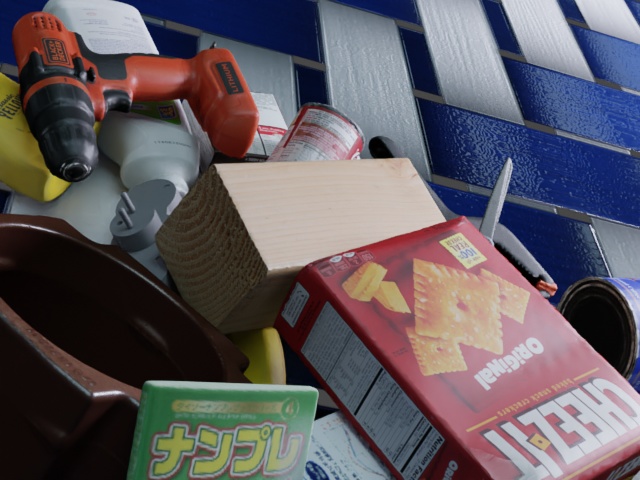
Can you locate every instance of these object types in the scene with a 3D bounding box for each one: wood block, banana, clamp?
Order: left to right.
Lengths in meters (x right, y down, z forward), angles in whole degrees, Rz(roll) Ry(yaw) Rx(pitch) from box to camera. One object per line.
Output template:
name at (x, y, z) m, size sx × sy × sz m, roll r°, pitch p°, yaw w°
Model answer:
banana at (-0.060, 0.088, 0.782) m, size 0.069 × 0.037 × 0.198 m, roll -17°, pitch 45°, yaw -9°
wood block at (-0.006, 0.001, 0.797) m, size 0.205 × 0.090 × 0.091 m, roll -6°, pitch 59°, yaw -46°
clamp at (0.114, 0.000, 0.954) m, size 0.209 × 0.036 × 0.164 m, roll 18°, pitch 60°, yaw -12°

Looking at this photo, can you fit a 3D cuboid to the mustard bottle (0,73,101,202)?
mustard bottle at (-0.284, -0.105, 0.875) m, size 0.191 × 0.058 × 0.096 m, roll 26°, pitch 42°, yaw 3°

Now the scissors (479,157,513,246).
scissors at (0.152, 0.025, 0.924) m, size 0.096 × 0.016 × 0.201 m, roll 39°, pitch 64°, yaw -2°

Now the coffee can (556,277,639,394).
coffee can at (0.289, 0.083, 0.922) m, size 0.140 × 0.103 × 0.103 m, roll 1°, pitch 42°, yaw -27°

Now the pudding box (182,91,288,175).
pudding box at (-0.075, -0.098, 1.000) m, size 0.089 × 0.039 × 0.113 m, roll 4°, pitch 39°, yaw -26°

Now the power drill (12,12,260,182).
power drill at (-0.147, -0.110, 0.861) m, size 0.187 × 0.057 × 0.184 m, roll 3°, pitch 45°, yaw -30°

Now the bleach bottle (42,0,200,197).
bleach bottle at (-0.175, -0.119, 0.951) m, size 0.102 × 0.068 × 0.251 m, roll -1°, pitch 45°, yaw -31°

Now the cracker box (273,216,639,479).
cracker box at (0.099, 0.088, 0.702) m, size 0.163 × 0.072 × 0.214 m, roll -15°, pitch 52°, yaw -40°

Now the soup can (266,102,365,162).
soup can at (-0.013, -0.060, 0.930) m, size 0.068 × 0.068 × 0.102 m, roll 28°, pitch 64°, yaw 5°
